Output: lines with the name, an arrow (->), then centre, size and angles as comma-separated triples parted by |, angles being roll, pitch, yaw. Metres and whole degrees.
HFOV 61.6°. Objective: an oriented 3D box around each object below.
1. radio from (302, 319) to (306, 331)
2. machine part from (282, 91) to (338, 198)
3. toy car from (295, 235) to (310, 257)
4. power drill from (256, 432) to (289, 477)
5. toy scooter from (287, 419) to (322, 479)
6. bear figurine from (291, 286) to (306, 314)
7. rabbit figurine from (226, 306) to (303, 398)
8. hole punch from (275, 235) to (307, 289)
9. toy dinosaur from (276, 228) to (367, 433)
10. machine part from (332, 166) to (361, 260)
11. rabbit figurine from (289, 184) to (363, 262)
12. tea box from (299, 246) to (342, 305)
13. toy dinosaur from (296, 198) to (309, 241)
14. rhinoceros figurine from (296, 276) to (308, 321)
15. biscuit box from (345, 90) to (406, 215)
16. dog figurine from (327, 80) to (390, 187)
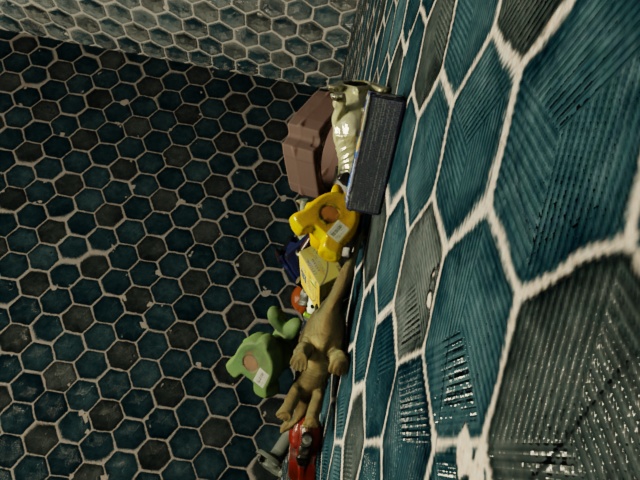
radio -> -0.013, 0.277, 1.451 | 0.230, 0.073, 0.131 | -87, 8, -56
machine part -> 0.009, -0.206, 1.188 | 0.201, 0.087, 0.200 | -53, -29, -33
toy car -> -0.003, -0.004, 1.302 | 0.089, 0.053, 0.202 | -54, -3, 16
power drill -> -0.074, 0.471, 1.347 | 0.207, 0.086, 0.231 | -56, -20, -37
toy scooter -> -0.038, 0.485, 1.213 | 0.135, 0.075, 0.183 | -86, 3, -71
bear figurine -> -0.004, 0.146, 1.576 | 0.196, 0.132, 0.120 | -49, 28, 49
rabbit figurine -> -0.098, 0.219, 1.138 | 0.170, 0.121, 0.159 | -23, -47, -61
hole punch -> -0.042, 0.049, 1.446 | 0.142, 0.092, 0.116 | 59, -144, -24
toy dinosaur -> 0.004, 0.204, 1.074 | 0.199, 0.105, 0.470 | -76, 8, -66
machine part -> 0.057, -0.073, 1.179 | 0.079, 0.079, 0.243 | -92, 12, -77
rabbit figurine -> 0.017, -0.036, 1.081 | 0.162, 0.122, 0.173 | -58, -6, -18
tea box -> 0.004, 0.088, 1.213 | 0.098, 0.068, 0.169 | 57, 166, 27
toy dinosaur -> 0.013, -0.014, 1.560 | 0.405, 0.131, 0.192 | -119, 21, -70
rhinoceros figurine -> -0.001, 0.124, 1.401 | 0.073, 0.112, 0.190 | 24, 92, 60
biscuit box -> 0.090, -0.144, 0.906 | 0.059, 0.063, 0.202 | -85, 6, -65
dog figurine -> 0.070, -0.215, 1.088 | 0.172, 0.121, 0.190 | -63, -21, -57
